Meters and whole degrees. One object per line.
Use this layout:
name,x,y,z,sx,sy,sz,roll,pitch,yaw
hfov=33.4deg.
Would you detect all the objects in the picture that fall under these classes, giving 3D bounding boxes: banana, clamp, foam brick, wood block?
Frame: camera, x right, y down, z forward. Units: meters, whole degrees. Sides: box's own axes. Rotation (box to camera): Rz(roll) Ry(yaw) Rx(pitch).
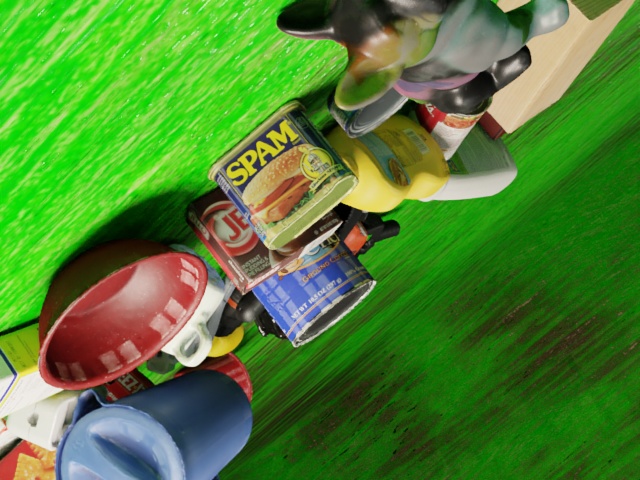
banana,-0.129,0.122,1.378,0.069,0.037,0.198,-35,168,-18
clamp,-0.007,0.001,1.140,0.164,0.036,0.210,-11,129,-54
foam brick,0.233,-0.173,1.324,0.052,0.051,0.078,-32,166,-34
clamp,0.049,0.007,1.481,0.120,0.039,0.171,-46,163,7
wood block,0.226,-0.210,1.073,0.090,0.091,0.206,-34,167,-24

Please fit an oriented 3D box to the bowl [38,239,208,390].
bowl,-0.174,0.051,0.889,0.162,0.055,0.162,-32,154,-18

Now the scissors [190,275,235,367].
scissors,-0.107,0.048,1.190,0.202,0.016,0.096,-64,-160,14

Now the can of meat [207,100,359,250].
can of meat,-0.030,-0.053,0.908,0.102,0.084,0.057,-39,168,6

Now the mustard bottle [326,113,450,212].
mustard bottle,0.051,-0.073,1.043,0.058,0.096,0.191,-45,167,31

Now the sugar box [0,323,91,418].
sugar box,-0.270,0.117,0.923,0.175,0.048,0.093,-18,156,-50

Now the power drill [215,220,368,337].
power drill,-0.040,0.036,1.272,0.187,0.057,0.185,-25,162,-49

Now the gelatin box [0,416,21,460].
gelatin box,-0.330,0.198,1.079,0.089,0.030,0.073,-44,169,16

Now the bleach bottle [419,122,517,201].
bleach bottle,0.146,-0.096,1.283,0.068,0.102,0.250,-41,162,30

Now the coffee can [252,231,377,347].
coffee can,-0.027,0.018,1.041,0.102,0.140,0.103,-37,168,-9

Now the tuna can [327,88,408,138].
tuna can,0.049,-0.133,0.964,0.086,0.034,0.086,-37,168,-9

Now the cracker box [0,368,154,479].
cracker box,-0.288,0.242,1.171,0.213,0.072,0.164,-45,176,-44

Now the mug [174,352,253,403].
mug,-0.164,0.211,1.519,0.081,0.093,0.117,-22,-164,-40

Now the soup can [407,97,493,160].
soup can,0.132,-0.133,1.130,0.068,0.068,0.102,-32,167,-28

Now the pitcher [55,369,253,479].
pitcher,-0.151,0.217,1.095,0.242,0.145,0.149,-17,120,-73

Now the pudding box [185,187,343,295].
pudding box,-0.051,-0.017,0.965,0.113,0.090,0.039,-33,168,-29

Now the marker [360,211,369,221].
marker,0.063,-0.054,1.336,0.020,0.020,0.121,-34,167,-23
